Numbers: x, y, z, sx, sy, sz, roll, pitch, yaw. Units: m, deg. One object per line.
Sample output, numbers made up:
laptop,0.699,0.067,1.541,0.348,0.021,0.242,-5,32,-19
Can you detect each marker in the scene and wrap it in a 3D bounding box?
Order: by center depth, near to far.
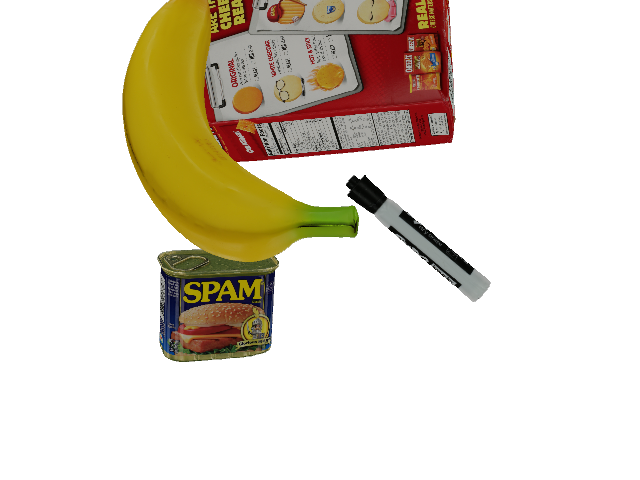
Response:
marker,0.066,-0.003,0.739,0.121,0.020,0.020,40,-1,-1

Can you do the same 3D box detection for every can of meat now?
can of meat,-0.090,0.055,0.928,0.102,0.084,0.057,-2,19,-18

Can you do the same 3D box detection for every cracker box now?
cracker box,-0.003,-0.150,0.856,0.214,0.164,0.072,-5,-28,10

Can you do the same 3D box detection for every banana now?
banana,-0.053,-0.050,0.474,0.069,0.037,0.198,-17,47,-17
